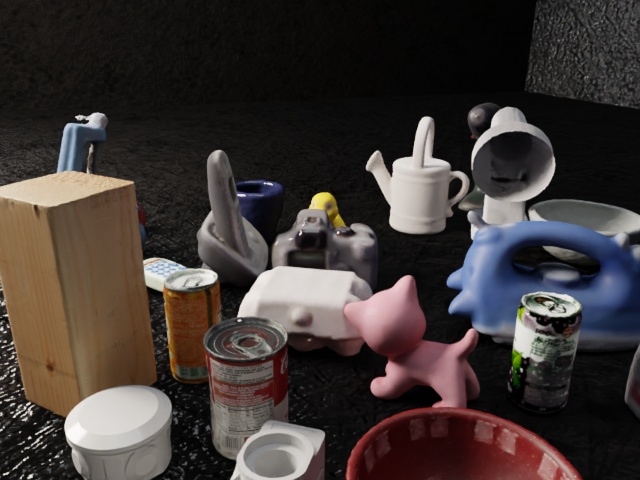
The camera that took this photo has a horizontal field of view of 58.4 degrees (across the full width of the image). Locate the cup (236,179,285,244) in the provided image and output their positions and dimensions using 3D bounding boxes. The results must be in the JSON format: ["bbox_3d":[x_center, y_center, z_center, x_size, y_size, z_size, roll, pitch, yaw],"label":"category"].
[{"bbox_3d":[-0.102,-0.046,0.944,0.091,0.095,0.117,1,21,0],"label":"cup"}]

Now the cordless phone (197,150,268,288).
[{"bbox_3d":[-0.122,-0.040,0.797,0.094,0.185,0.147,-1,21,-3],"label":"cordless phone"}]

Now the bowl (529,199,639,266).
[{"bbox_3d":[0.404,-0.006,0.882,0.167,0.075,0.167,1,21,0],"label":"bowl"}]

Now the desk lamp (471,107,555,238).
[{"bbox_3d":[0.302,-0.101,0.935,0.117,0.214,0.203,5,21,11],"label":"desk lamp"}]

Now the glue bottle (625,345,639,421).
[{"bbox_3d":[0.310,0.088,0.490,0.037,0.173,0.078,-3,21,-9],"label":"glue bottle"}]

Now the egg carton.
[{"bbox_3d":[-0.013,0.079,0.649,0.150,0.069,0.107,4,21,9],"label":"egg carton"}]

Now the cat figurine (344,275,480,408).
[{"bbox_3d":[0.089,0.094,0.544,0.127,0.118,0.067,12,23,27],"label":"cat figurine"}]

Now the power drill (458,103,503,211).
[{"bbox_3d":[0.321,-0.163,1.108,0.075,0.208,0.230,10,23,24],"label":"power drill"}]

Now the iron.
[{"bbox_3d":[0.281,0.041,0.659,0.258,0.141,0.119,4,21,8],"label":"iron"}]

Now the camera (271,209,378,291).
[{"bbox_3d":[0.007,0.003,0.809,0.143,0.101,0.137,1,21,0],"label":"camera"}]

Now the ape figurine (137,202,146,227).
[{"bbox_3d":[-0.332,-0.053,0.958,0.076,0.092,0.077,-11,24,-28],"label":"ape figurine"}]

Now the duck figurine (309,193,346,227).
[{"bbox_3d":[0.008,-0.036,0.933,0.077,0.086,0.105,8,22,18],"label":"duck figurine"}]

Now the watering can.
[{"bbox_3d":[0.168,-0.116,0.997,0.173,0.194,0.101,1,21,0],"label":"watering can"}]

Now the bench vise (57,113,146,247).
[{"bbox_3d":[-0.335,-0.056,0.784,0.121,0.220,0.208,8,22,20],"label":"bench vise"}]
